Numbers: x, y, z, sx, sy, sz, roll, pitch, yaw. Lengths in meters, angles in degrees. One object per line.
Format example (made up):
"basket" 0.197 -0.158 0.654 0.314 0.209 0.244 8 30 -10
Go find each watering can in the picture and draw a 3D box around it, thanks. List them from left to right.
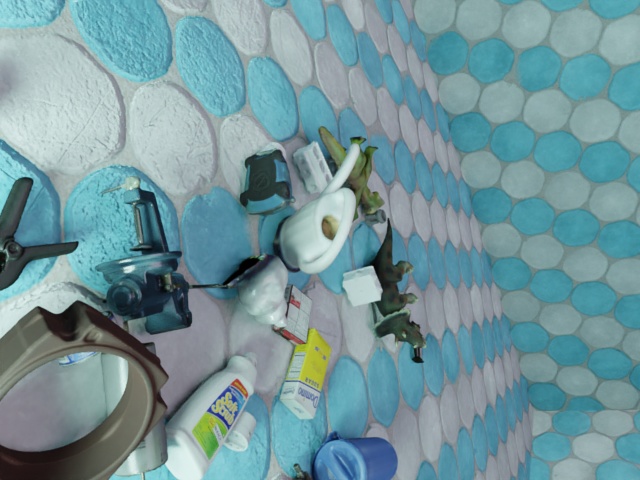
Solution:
"watering can" 0.004 -0.060 1.183 0.103 0.221 0.356 36 47 -27

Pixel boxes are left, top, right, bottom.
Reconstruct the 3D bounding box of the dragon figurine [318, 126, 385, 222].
"dragon figurine" 0.089 -0.165 1.497 0.409 0.122 0.244 12 77 -58

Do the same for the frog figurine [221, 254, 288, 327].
"frog figurine" -0.102 0.112 1.034 0.158 0.122 0.140 55 15 -15
